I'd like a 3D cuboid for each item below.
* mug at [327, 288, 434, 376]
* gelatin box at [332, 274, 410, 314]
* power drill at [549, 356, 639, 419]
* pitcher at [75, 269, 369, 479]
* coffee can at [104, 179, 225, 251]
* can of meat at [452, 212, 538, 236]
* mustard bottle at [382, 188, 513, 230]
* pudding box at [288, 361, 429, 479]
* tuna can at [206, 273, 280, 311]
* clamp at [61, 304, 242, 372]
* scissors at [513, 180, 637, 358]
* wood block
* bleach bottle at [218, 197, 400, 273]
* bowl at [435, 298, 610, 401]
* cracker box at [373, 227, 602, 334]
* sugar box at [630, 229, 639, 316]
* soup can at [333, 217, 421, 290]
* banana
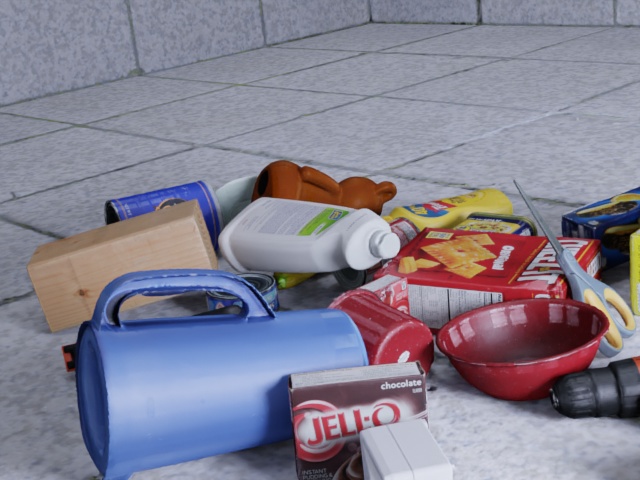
[{"bbox_3d":[0.063,0.105,1.033,0.117,0.093,0.082,18,4,-42],"label":"mug"},{"bbox_3d":[0.056,0.084,1.105,0.089,0.073,0.030,-22,23,-40],"label":"gelatin box"},{"bbox_3d":[0.294,0.144,0.862,0.184,0.057,0.187,-10,19,1],"label":"power drill"},{"bbox_3d":[-0.084,0.114,0.922,0.242,0.149,0.145,-5,59,-23],"label":"pitcher"},{"bbox_3d":[-0.214,-0.020,1.470,0.140,0.103,0.103,-14,19,-22],"label":"coffee can"},{"bbox_3d":[0.204,0.008,1.315,0.102,0.057,0.083,7,25,39],"label":"can of meat"},{"bbox_3d":[0.154,-0.024,1.428,0.191,0.058,0.096,-11,18,-13],"label":"mustard bottle"},{"bbox_3d":[0.033,0.151,0.879,0.113,0.090,0.039,-7,17,-4],"label":"pudding box"},{"bbox_3d":[-0.092,0.069,1.268,0.086,0.034,0.086,-6,18,2],"label":"tuna can"},{"bbox_3d":[-0.170,0.104,1.152,0.210,0.036,0.164,-14,-5,5],"label":"clamp"},{"bbox_3d":[0.264,0.027,1.088,0.096,0.202,0.016,4,-33,-45],"label":"scissors"},{"bbox_3d":[-0.234,0.029,1.289,0.206,0.091,0.090,-17,17,1],"label":"wood block"},{"bbox_3d":[-0.008,0.002,1.247,0.251,0.068,0.102,7,46,50],"label":"bleach bottle"},{"bbox_3d":[0.192,0.107,1.003,0.162,0.055,0.162,-10,16,3],"label":"bowl"},{"bbox_3d":[0.186,0.045,1.179,0.214,0.072,0.164,4,21,28],"label":"cracker box"},{"bbox_3d":[0.395,0.013,1.171,0.048,0.093,0.175,10,24,40],"label":"sugar box"},{"bbox_3d":[0.070,0.017,1.312,0.102,0.068,0.069,-20,22,-35],"label":"soup can"},{"bbox_3d":[0.008,0.020,1.351,0.197,0.037,0.070,-30,24,-32],"label":"banana"}]
